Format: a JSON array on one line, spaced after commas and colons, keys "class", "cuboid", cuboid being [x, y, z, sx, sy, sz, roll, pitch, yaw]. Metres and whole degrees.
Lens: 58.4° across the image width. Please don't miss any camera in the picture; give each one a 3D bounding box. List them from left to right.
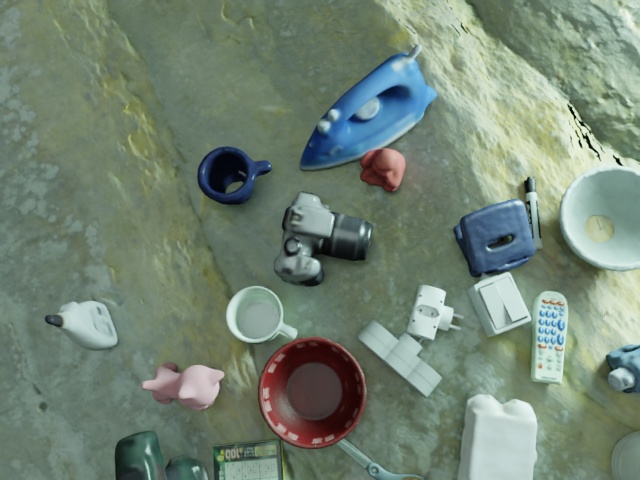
[{"class": "camera", "cuboid": [0.008, 0.003, 0.899, 0.136, 0.101, 0.143, 12, 78, 6]}]

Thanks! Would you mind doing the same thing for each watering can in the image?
[{"class": "watering can", "cuboid": [0.474, 0.306, 0.753, 0.101, 0.194, 0.173, 11, 78, 6]}]

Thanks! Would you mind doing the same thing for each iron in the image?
[{"class": "iron", "cuboid": [0.066, -0.211, 0.923, 0.258, 0.141, 0.118, -37, 77, -5]}]

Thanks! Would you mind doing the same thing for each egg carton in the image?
[{"class": "egg carton", "cuboid": [0.257, 0.305, 0.831, 0.107, 0.069, 0.150, 8, 78, 5]}]

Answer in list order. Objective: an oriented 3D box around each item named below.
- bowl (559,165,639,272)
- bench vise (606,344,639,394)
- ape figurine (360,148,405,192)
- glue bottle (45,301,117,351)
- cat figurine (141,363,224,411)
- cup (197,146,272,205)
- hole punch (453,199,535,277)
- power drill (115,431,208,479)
[{"class": "bowl", "cuboid": [0.447, -0.027, 0.891, 0.167, 0.075, 0.167, -1, 77, 4]}, {"class": "bench vise", "cuboid": [0.507, 0.162, 0.770, 0.207, 0.220, 0.121, -40, 78, -5]}, {"class": "ape figurine", "cuboid": [0.105, -0.120, 0.925, 0.076, 0.092, 0.078, -27, 77, -2]}, {"class": "glue bottle", "cuboid": [-0.361, 0.125, 0.857, 0.037, 0.173, 0.078, -23, 77, -1]}, {"class": "cat figurine", "cuboid": [-0.202, 0.219, 0.854, 0.127, 0.118, 0.067, 2, 77, 4]}, {"class": "cup", "cuboid": [-0.131, -0.098, 0.933, 0.117, 0.095, 0.091, -14, 77, 1]}, {"class": "hole punch", "cuboid": [0.274, -0.001, 0.888, 0.108, 0.091, 0.101, -19, 77, -1]}, {"class": "power drill", "cuboid": [-0.207, 0.372, 0.773, 0.075, 0.208, 0.229, -19, 77, -1]}]
